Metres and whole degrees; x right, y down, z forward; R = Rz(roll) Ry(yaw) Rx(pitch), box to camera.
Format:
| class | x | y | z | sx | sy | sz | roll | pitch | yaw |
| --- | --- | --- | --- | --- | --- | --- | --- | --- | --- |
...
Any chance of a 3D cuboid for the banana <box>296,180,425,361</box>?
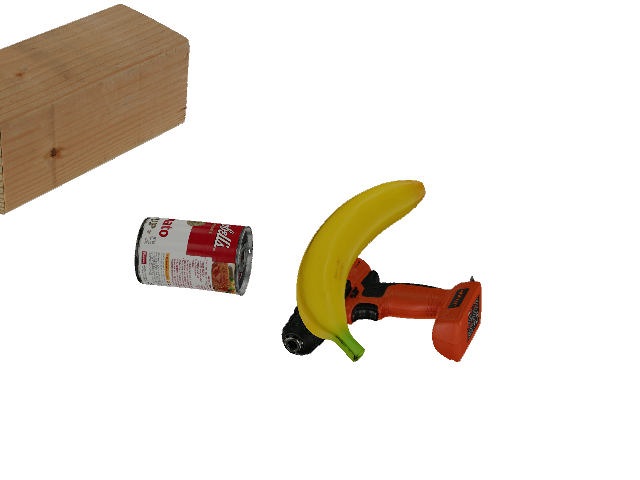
| class | x | y | z | sx | sy | sz | roll | pitch | yaw |
| --- | --- | --- | --- | --- | --- | --- | --- | --- | --- |
| banana | 0.025 | 0.011 | 0.830 | 0.069 | 0.197 | 0.037 | 28 | -41 | -3 |

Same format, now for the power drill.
| class | x | y | z | sx | sy | sz | roll | pitch | yaw |
| --- | --- | --- | --- | --- | --- | --- | --- | --- | --- |
| power drill | 0.069 | 0.079 | 1.148 | 0.188 | 0.057 | 0.184 | 9 | 29 | 22 |

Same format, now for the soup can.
| class | x | y | z | sx | sy | sz | roll | pitch | yaw |
| --- | --- | --- | --- | --- | --- | --- | --- | --- | --- |
| soup can | -0.122 | 0.015 | 1.037 | 0.102 | 0.068 | 0.068 | 6 | 1 | 7 |

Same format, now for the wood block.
| class | x | y | z | sx | sy | sz | roll | pitch | yaw |
| --- | --- | --- | --- | --- | --- | --- | --- | --- | --- |
| wood block | -0.215 | -0.117 | 0.905 | 0.090 | 0.091 | 0.205 | 31 | 43 | 25 |
